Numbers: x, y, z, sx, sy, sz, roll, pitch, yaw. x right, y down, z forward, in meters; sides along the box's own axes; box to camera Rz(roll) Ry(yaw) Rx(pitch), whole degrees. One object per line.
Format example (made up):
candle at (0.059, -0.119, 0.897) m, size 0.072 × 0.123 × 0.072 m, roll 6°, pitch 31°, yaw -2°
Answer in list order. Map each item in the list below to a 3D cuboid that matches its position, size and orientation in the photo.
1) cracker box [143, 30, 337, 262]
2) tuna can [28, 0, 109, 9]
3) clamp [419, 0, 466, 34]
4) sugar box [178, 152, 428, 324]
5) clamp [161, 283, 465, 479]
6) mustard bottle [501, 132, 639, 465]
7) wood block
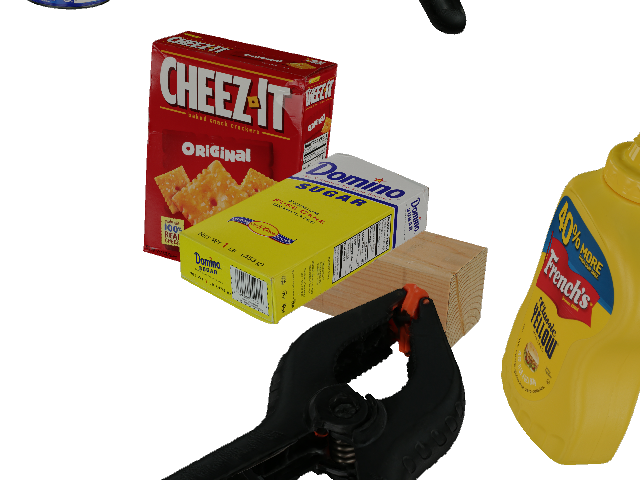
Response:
cracker box at (-0.081, -0.074, 1.007) m, size 0.164 × 0.214 × 0.072 m, roll 16°, pitch 26°, yaw 21°
tuna can at (-0.217, -0.229, 0.913) m, size 0.086 × 0.034 × 0.086 m, roll 5°, pitch 34°, yaw -4°
clamp at (0.043, -0.244, 0.724) m, size 0.209 × 0.164 × 0.036 m, roll 25°, pitch -22°, yaw -15°
sugar box at (-0.008, -0.008, 0.784) m, size 0.093 × 0.048 × 0.175 m, roll 25°, pitch 41°, yaw 33°
clamp at (0.015, 0.084, 0.410) m, size 0.120 × 0.039 × 0.171 m, roll 28°, pitch 50°, yaw 20°
mustard bottle at (0.149, 0.022, 0.559) m, size 0.058 × 0.192 × 0.096 m, roll 2°, pitch 38°, yaw -13°
wood block at (0.063, 0.036, 1.144) m, size 0.206 × 0.091 × 0.090 m, roll 17°, pitch 29°, yaw 28°
